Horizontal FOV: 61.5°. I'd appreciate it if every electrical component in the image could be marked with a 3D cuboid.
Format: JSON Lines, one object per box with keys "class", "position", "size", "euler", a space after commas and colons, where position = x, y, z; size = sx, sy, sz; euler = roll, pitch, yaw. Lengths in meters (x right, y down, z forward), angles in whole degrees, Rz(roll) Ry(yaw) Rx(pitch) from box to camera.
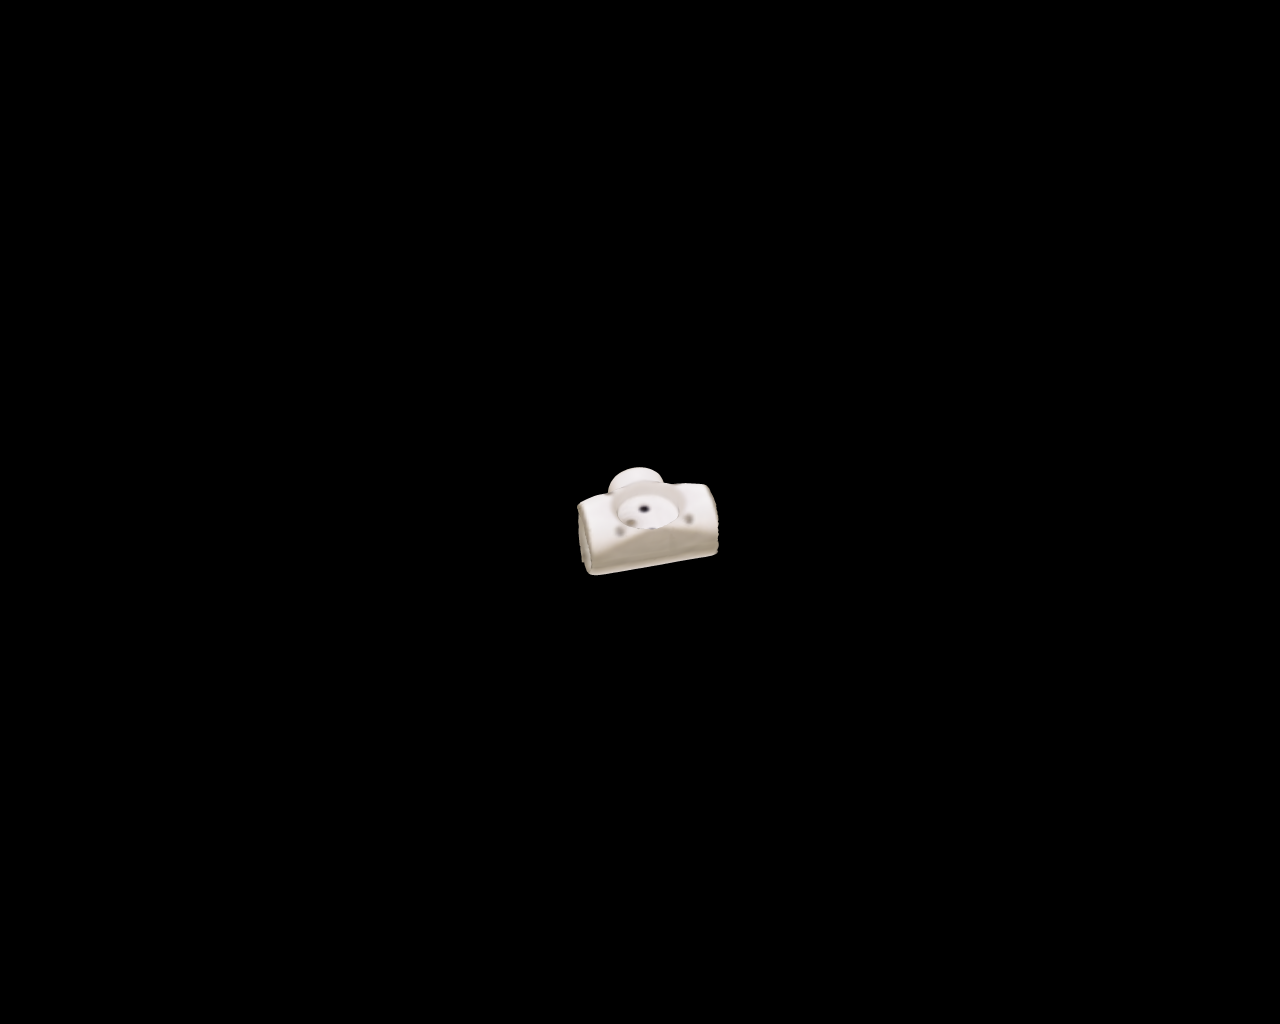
{"class": "electrical component", "position": [0.001, -0.003, 0.650], "size": [0.077, 0.079, 0.044], "euler": [-9, -43, -8]}
